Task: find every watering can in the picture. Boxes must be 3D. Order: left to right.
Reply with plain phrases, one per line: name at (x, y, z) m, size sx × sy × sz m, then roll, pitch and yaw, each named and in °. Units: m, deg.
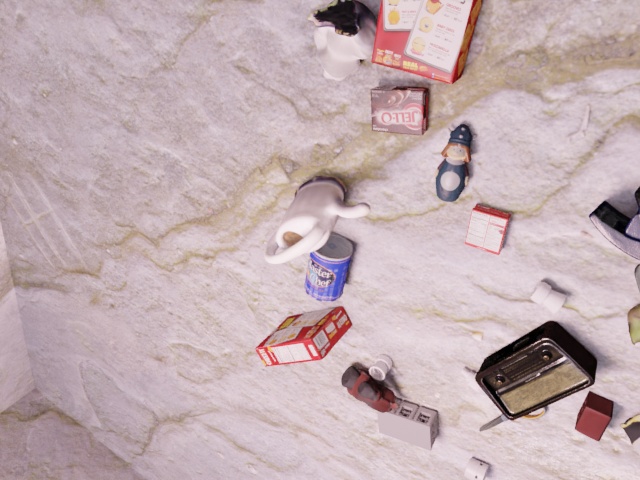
watering can at (0.003, -0.057, 1.141) m, size 0.343 × 0.230 × 0.103 m, roll -27°, pitch 118°, yaw 40°

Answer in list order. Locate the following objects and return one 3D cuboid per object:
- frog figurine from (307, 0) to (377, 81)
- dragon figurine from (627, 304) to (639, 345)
frog figurine at (0.052, -0.388, 1.018) m, size 0.138 × 0.124 × 0.156 m, roll 14°, pitch 159°, yaw 18°
dragon figurine at (0.680, 0.183, 0.912) m, size 0.245 × 0.123 × 0.403 m, roll 22°, pitch 126°, yaw 44°
